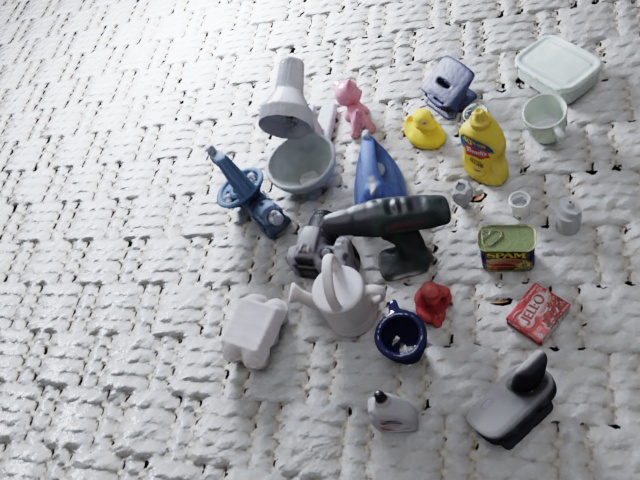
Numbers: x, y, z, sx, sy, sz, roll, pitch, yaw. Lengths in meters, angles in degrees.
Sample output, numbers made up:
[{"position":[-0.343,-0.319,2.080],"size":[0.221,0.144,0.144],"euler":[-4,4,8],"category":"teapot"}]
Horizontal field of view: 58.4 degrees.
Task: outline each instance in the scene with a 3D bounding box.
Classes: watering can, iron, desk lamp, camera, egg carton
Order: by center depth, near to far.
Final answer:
[{"position":[0.029,0.100,1.052],"size":[0.173,0.194,0.100],"euler":[-24,54,4],"category":"watering can"},{"position":[-0.128,0.180,1.135],"size":[0.107,0.070,0.150],"euler":[11,63,25],"category":"egg carton"},{"position":[0.011,0.004,1.178],"size":[0.142,0.101,0.137],"euler":[5,61,22],"category":"camera"},{"position":[0.113,-0.148,1.212],"size":[0.118,0.142,0.258],"euler":[-14,56,11],"category":"iron"},{"position":[-0.052,-0.300,1.323],"size":[0.117,0.214,0.203],"euler":[0,59,20],"category":"desk lamp"}]

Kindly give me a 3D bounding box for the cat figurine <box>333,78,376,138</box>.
[{"position":[0.076,-0.324,1.351],"size":[0.067,0.118,0.127],"euler":[-22,54,5],"category":"cat figurine"}]

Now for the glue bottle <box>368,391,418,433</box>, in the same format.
[{"position":[0.110,0.274,0.927],"size":[0.078,0.173,0.037],"euler":[-10,56,14],"category":"glue bottle"}]

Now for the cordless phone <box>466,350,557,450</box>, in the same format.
[{"position":[0.292,0.236,0.878],"size":[0.148,0.185,0.093],"euler":[-43,55,-10],"category":"cordless phone"}]

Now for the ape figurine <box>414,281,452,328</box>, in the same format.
[{"position":[0.204,0.107,1.048],"size":[0.078,0.092,0.076],"euler":[-31,54,-1],"category":"ape figurine"}]

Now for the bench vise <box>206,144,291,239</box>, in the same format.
[{"position":[-0.152,-0.115,1.238],"size":[0.206,0.220,0.121],"euler":[19,67,29],"category":"bench vise"}]

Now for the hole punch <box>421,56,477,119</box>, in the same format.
[{"position":[0.292,-0.348,1.305],"size":[0.101,0.091,0.108],"euler":[-38,54,-6],"category":"hole punch"}]

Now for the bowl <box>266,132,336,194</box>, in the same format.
[{"position":[-0.035,-0.164,1.316],"size":[0.167,0.075,0.167],"euler":[-9,57,14],"category":"bowl"}]

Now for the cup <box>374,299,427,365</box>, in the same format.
[{"position":[0.147,0.173,1.025],"size":[0.091,0.095,0.117],"euler":[-18,55,8],"category":"cup"}]

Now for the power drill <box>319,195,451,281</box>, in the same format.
[{"position":[0.134,-0.007,1.073],"size":[0.229,0.209,0.075],"euler":[-16,55,10],"category":"power drill"}]

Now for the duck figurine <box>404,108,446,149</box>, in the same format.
[{"position":[0.228,-0.258,1.275],"size":[0.077,0.086,0.104],"euler":[-45,55,-11],"category":"duck figurine"}]
